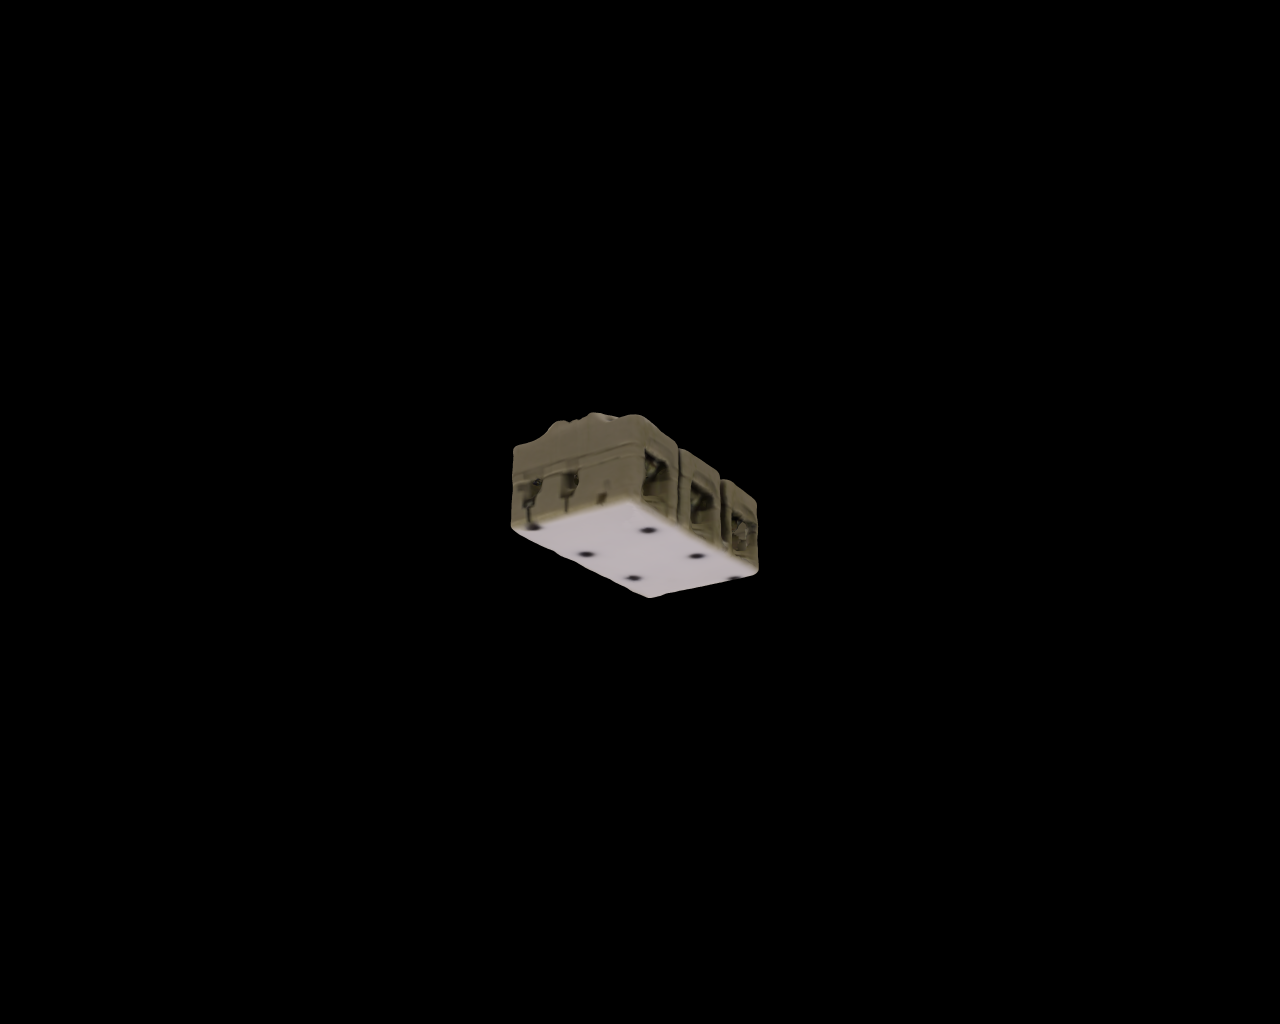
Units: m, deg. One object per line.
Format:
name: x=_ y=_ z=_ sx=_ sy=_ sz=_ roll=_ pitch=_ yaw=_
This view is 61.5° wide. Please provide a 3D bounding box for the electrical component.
electrical component: x=0.001 y=-0.003 z=0.650 sx=0.089 sy=0.062 sz=0.150 roll=-13 pitch=-26 yaw=29
